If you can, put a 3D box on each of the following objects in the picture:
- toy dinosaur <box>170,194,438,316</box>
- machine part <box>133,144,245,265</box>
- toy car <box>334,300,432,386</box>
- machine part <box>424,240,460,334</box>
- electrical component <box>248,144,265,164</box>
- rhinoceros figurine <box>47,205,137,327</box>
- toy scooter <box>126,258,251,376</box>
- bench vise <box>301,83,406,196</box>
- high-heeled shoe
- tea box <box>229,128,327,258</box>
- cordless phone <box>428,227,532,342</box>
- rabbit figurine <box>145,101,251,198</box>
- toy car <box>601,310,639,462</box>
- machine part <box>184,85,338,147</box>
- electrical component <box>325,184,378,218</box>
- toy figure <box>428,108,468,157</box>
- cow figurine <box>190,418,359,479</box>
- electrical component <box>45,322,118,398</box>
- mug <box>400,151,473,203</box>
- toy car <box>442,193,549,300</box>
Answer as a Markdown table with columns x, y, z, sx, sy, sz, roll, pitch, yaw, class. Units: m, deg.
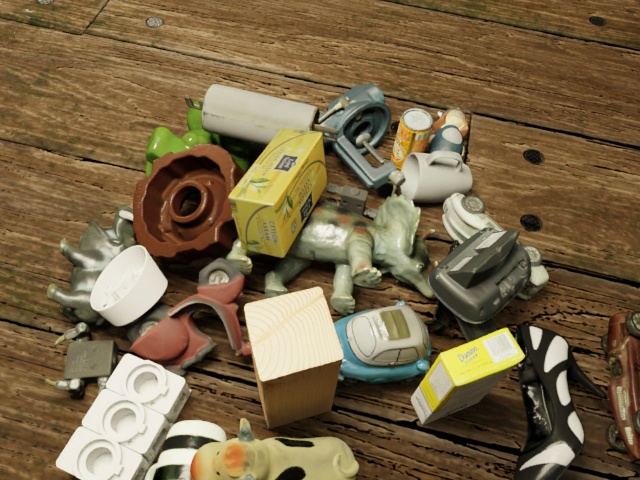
| x | y | z | sx | sy | sz | roll | pitch | yaw | class |
| --- | --- | --- | --- | --- | --- | --- | --- | --- | --- |
| -0.007 | 0.000 | 0.811 | 0.405 | 0.131 | 0.192 | 11 | 45 | 9 | toy dinosaur |
| -0.182 | -0.049 | 0.766 | 0.179 | 0.056 | 0.179 | -6 | 69 | 16 | machine part |
| 0.086 | 0.131 | 0.723 | 0.162 | 0.103 | 0.109 | 0 | 54 | -23 | toy car |
| 0.195 | 0.075 | 0.796 | 0.039 | 0.084 | 0.139 | 2 | 53 | 47 | machine part |
| -0.119 | -0.196 | 0.963 | 0.075 | 0.047 | 0.119 | -4 | 57 | -5 | electrical component |
| -0.320 | 0.032 | 0.790 | 0.112 | 0.073 | 0.190 | 7 | 58 | 2 | rhinoceros figurine |
| -0.162 | 0.124 | 0.732 | 0.184 | 0.075 | 0.135 | -35 | 93 | 1 | toy scooter |
| 0.046 | -0.162 | 0.912 | 0.224 | 0.128 | 0.241 | -30 | 60 | -16 | bench vise |
| 0.271 | 0.220 | 0.707 | 0.145 | 0.086 | 0.249 | 38 | 59 | 23 | high-heeled shoe |
| -0.051 | -0.069 | 0.743 | 0.068 | 0.098 | 0.170 | 10 | 47 | 18 | tea box |
| 0.248 | 0.088 | 0.758 | 0.146 | 0.089 | 0.184 | -35 | 105 | -27 | cordless phone |
| -0.194 | -0.164 | 0.893 | 0.159 | 0.121 | 0.170 | 16 | 61 | -1 | rabbit figurine |
| 0.416 | 0.191 | 0.727 | 0.053 | 0.089 | 0.202 | 14 | 59 | 4 | toy car |
| -0.090 | -0.184 | 0.825 | 0.243 | 0.079 | 0.079 | 13 | 58 | 5 | machine part |
| 0.054 | -0.062 | 0.878 | 0.094 | 0.063 | 0.021 | 17 | 58 | 5 | electrical component |
| 0.237 | -0.191 | 0.978 | 0.064 | 0.058 | 0.154 | 39 | 53 | -25 | toy figure |
| -0.048 | 0.258 | 0.603 | 0.195 | 0.127 | 0.085 | 10 | 51 | -22 | cow figurine |
| -0.317 | 0.164 | 0.722 | 0.078 | 0.045 | 0.102 | 1 | 58 | -1 | electrical component |
| 0.202 | -0.110 | 0.898 | 0.107 | 0.109 | 0.081 | 3 | 53 | -17 | mug |
| 0.268 | 0.006 | 0.842 | 0.056 | 0.073 | 0.202 | -34 | 66 | -22 | toy car |
